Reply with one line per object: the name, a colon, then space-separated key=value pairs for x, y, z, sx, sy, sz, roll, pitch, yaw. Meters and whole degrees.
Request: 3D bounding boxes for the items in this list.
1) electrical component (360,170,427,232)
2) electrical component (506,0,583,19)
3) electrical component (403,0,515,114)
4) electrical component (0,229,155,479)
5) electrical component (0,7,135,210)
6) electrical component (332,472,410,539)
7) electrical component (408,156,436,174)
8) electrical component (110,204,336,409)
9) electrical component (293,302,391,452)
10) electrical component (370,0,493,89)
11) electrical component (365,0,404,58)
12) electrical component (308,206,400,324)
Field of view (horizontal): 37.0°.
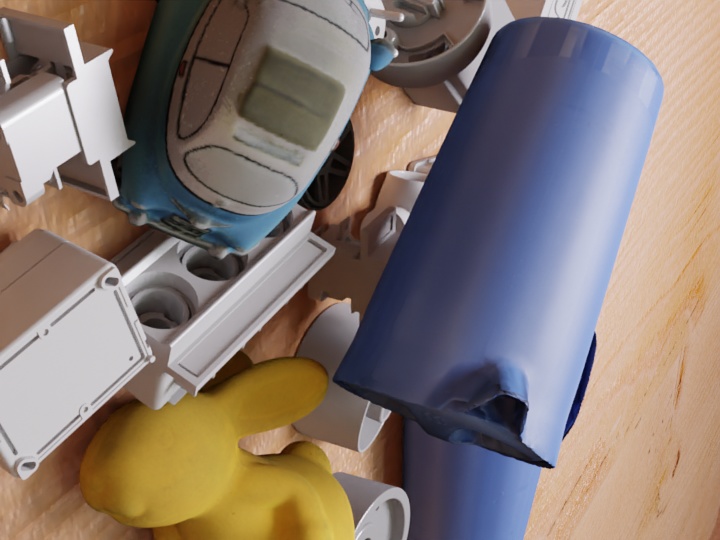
electrical component: x=0.026 y=-0.027 z=0.759 sx=0.079 sy=0.043 sz=0.077 roll=-15 pitch=118 yaw=-59
electrical component: x=0.135 y=-0.219 z=0.840 sx=0.078 sy=0.057 sz=0.113 roll=24 pitch=84 yaw=-63
electrical component: x=0.060 y=-0.160 z=0.733 sx=0.113 sy=0.057 sz=0.078 roll=37 pitch=72 yaw=-62
electrical component: x=-0.148 y=0.037 z=0.458 sx=0.096 sy=0.061 sz=0.061 roll=-45 pitch=142 yaw=-30
electrical component: x=-0.134 y=-0.061 z=0.444 sx=0.064 sy=0.042 sz=0.081 roll=-44 pitch=140 yaw=-38
electrical component: x=-0.015 y=0.201 z=0.793 sx=0.108 sy=0.060 sz=0.108 roll=-39 pitch=137 yaw=-48
electrical component: x=0.073 y=-0.041 z=0.835 sx=0.100 sy=0.048 sz=0.099 roll=-23 pitch=124 yaw=-57
electrical component: x=-0.080 y=0.010 z=0.557 sx=0.121 sy=0.079 sz=0.063 roll=-46 pitch=164 yaw=-41
electrical component: x=-0.006 y=0.078 z=0.764 sx=0.099 sy=0.064 sz=0.099 roll=21 pitch=90 yaw=-76
electrical component: x=0.029 y=-0.160 z=0.637 sx=0.099 sy=0.099 sz=0.064 roll=-69 pitch=159 yaw=-9
electrical component: x=-0.013 y=-0.134 z=0.587 sx=0.043 sy=0.079 sz=0.077 roll=-17 pitch=119 yaw=-60
electrical component: x=0.000 y=0.000 z=0.703 sx=0.042 sy=0.064 sz=0.081 roll=-41 pitch=139 yaw=-52
